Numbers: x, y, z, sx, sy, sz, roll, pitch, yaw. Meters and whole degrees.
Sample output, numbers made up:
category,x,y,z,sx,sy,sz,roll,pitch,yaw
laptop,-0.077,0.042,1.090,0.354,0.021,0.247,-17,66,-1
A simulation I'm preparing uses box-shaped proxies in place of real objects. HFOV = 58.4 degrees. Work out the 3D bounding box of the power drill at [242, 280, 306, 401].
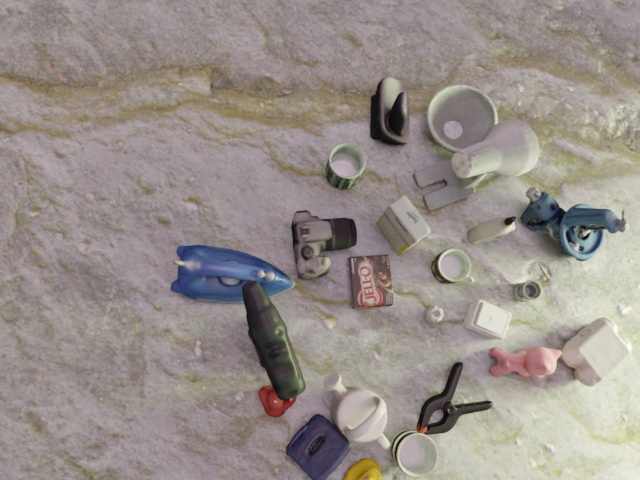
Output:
category,x,y,z,sx,sy,sz,roll,pitch,yaw
power drill,-0.097,0.196,1.119,0.076,0.208,0.229,-23,83,-10

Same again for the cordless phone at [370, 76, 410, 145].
category,x,y,z,sx,sy,sz,roll,pitch,yaw
cordless phone,0.170,-0.301,1.254,0.094,0.185,0.147,-1,79,-6

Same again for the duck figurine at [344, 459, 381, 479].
category,x,y,z,sx,sy,sz,roll,pitch,yaw
duck figurine,0.088,0.497,1.146,0.077,0.086,0.105,33,78,1

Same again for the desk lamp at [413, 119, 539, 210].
category,x,y,z,sx,sy,sz,roll,pitch,yaw
desk lamp,0.335,-0.159,1.232,0.203,0.213,0.118,-22,82,-10

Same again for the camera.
category,x,y,z,sx,sy,sz,roll,pitch,yaw
camera,0.011,0.004,1.222,0.137,0.100,0.143,-6,80,-7

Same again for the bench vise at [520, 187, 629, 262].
category,x,y,z,sx,sy,sz,roll,pitch,yaw
bench vise,0.538,-0.036,1.228,0.207,0.219,0.121,22,78,-2

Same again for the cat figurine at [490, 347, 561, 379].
category,x,y,z,sx,sy,sz,roll,pitch,yaw
cat figurine,0.439,0.260,1.214,0.128,0.117,0.067,0,79,-6

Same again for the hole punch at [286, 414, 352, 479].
category,x,y,z,sx,sy,sz,roll,pitch,yaw
hole punch,-0.005,0.417,1.147,0.101,0.091,0.109,43,78,3

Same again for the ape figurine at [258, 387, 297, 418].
category,x,y,z,sx,sy,sz,roll,pitch,yaw
ape figurine,-0.087,0.321,1.156,0.078,0.092,0.076,22,78,-2

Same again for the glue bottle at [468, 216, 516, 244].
category,x,y,z,sx,sy,sz,roll,pitch,yaw
glue bottle,0.382,-0.027,1.233,0.078,0.173,0.037,-10,80,-8

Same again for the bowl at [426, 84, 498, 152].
category,x,y,z,sx,sy,sz,roll,pitch,yaw
bowl,0.317,-0.269,1.322,0.167,0.074,0.167,1,79,-6

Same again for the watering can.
category,x,y,z,sx,sy,sz,roll,pitch,yaw
watering can,0.073,0.338,1.118,0.173,0.194,0.101,28,78,0

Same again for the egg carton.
category,x,y,z,sx,sy,sz,roll,pitch,yaw
egg carton,0.606,0.244,1.260,0.150,0.069,0.107,-37,85,-11

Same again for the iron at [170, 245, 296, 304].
category,x,y,z,sx,sy,sz,roll,pitch,yaw
iron,-0.174,0.068,1.168,0.258,0.141,0.119,6,79,-5
